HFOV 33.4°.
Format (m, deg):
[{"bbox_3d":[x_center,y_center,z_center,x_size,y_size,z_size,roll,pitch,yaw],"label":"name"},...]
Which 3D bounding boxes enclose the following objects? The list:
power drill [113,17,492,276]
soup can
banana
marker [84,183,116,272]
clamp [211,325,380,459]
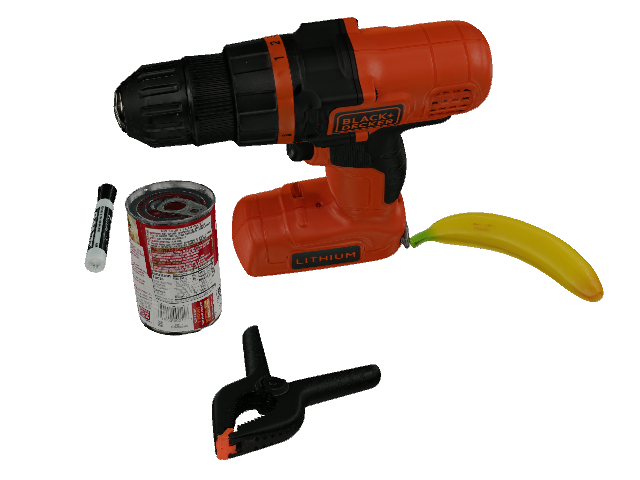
[{"bbox_3d":[-0.011,-0.044,0.576,0.184,0.057,0.188,-7,-24,-7],"label":"power drill"},{"bbox_3d":[-0.112,0.014,0.825,0.068,0.102,0.068,-1,29,0],"label":"soup can"},{"bbox_3d":[0.190,0.009,1.050,0.198,0.069,0.037,16,-30,27],"label":"banana"},{"bbox_3d":[-0.213,-0.015,1.039,0.020,0.020,0.121,0,40,-4],"label":"marker"},{"bbox_3d":[-0.039,0.160,1.094,0.165,0.036,0.209,12,27,16],"label":"clamp"}]
